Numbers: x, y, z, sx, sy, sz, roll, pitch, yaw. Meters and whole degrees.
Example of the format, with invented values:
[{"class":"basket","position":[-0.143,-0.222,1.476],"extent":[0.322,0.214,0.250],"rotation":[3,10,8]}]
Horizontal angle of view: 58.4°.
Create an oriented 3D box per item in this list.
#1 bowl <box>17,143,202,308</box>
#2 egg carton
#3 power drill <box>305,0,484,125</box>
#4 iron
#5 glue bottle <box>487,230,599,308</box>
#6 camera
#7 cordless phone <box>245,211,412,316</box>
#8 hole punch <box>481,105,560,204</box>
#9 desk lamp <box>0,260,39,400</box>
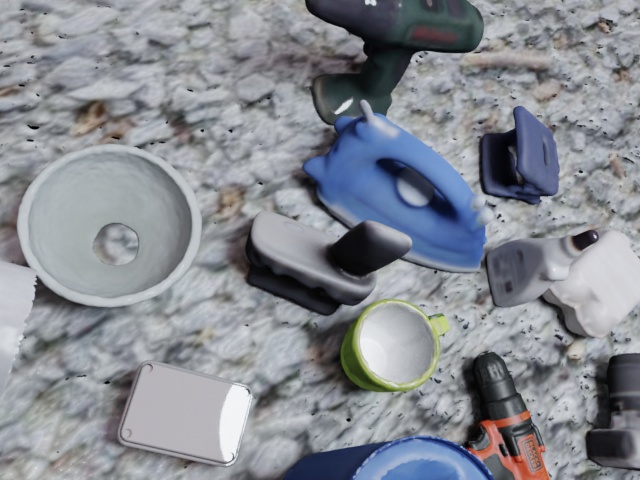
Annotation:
[{"class":"bowl","position":[-0.206,-0.006,0.575],"extent":[0.168,0.074,0.167],"rotation":[6,69,-17]},{"class":"egg carton","position":[0.365,0.054,0.753],"extent":[0.150,0.069,0.107],"rotation":[-35,85,-26]},{"class":"power drill","position":[0.066,-0.220,0.672],"extent":[0.230,0.208,0.075],"rotation":[-10,74,-22]},{"class":"iron","position":[0.116,-0.058,0.667],"extent":[0.258,0.141,0.119],"rotation":[34,64,-4]},{"class":"glue bottle","position":[0.260,0.024,0.669],"extent":[0.037,0.173,0.078],"rotation":[3,70,-18]},{"class":"camera","position":[0.410,0.210,0.694],"extent":[0.143,0.100,0.137],"rotation":[11,68,-15]},{"class":"cordless phone","position":[0.005,0.002,0.583],"extent":[0.148,0.184,0.094],"rotation":[20,66,-11]},{"class":"hole punch","position":[0.282,-0.115,0.773],"extent":[0.101,0.091,0.108],"rotation":[10,68,-15]},{"class":"desk lamp","position":[-0.316,0.072,0.431],"extent":[0.203,0.213,0.118],"rotation":[12,67,-14]}]
